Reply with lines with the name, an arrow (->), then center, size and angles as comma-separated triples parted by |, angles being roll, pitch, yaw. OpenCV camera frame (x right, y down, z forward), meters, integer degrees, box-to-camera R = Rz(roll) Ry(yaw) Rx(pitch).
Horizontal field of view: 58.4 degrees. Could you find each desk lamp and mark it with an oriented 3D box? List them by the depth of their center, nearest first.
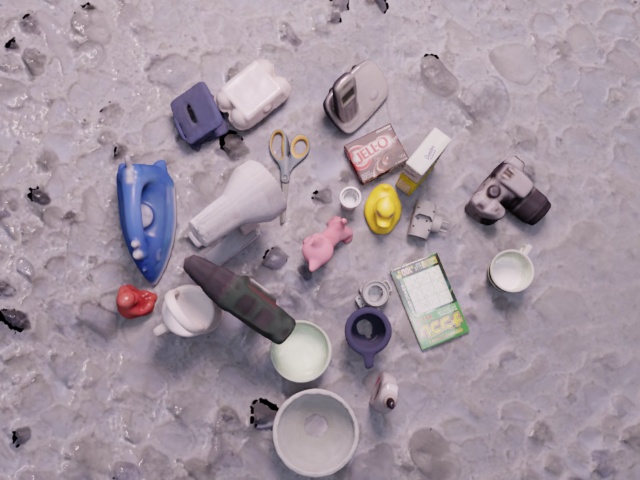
desk lamp -> -0.165, -0.044, 1.104 | 0.203, 0.213, 0.118 | -40, 86, -4

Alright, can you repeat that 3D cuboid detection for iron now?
iron -> -0.354, -0.039, 1.137 | 0.118, 0.141, 0.258 | -6, 84, -1

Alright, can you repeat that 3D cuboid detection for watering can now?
watering can -> -0.243, 0.129, 1.094 | 0.101, 0.194, 0.173 | 34, 85, 3

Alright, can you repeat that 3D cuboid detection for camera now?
camera -> 0.395, -0.083, 1.174 | 0.137, 0.101, 0.143 | 40, 85, 3

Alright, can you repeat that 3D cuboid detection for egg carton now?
egg carton -> -0.141, -0.305, 1.204 | 0.150, 0.069, 0.107 | -42, 86, -5

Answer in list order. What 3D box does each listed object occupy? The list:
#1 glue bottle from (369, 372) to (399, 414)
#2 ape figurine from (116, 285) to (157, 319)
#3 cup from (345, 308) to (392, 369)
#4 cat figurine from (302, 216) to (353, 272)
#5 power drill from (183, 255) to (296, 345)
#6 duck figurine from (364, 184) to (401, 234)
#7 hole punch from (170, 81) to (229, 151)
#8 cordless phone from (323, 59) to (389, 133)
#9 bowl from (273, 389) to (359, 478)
glue bottle -> 0.127, 0.299, 1.093 | 0.037, 0.173, 0.078 | 18, 84, 2
ape figurine -> -0.376, 0.122, 1.144 | 0.076, 0.092, 0.078 | -37, 85, -4
cup -> 0.093, 0.194, 1.143 | 0.091, 0.095, 0.118 | -2, 84, -1
cat figurine -> 0.011, 0.004, 1.150 | 0.067, 0.117, 0.128 | 44, 85, 4
power drill -> -0.147, 0.111, 1.091 | 0.229, 0.208, 0.076 | 35, 85, 3
duck figurine -> 0.132, -0.068, 1.175 | 0.077, 0.086, 0.105 | 6, 84, 0
hole punch -> -0.253, -0.256, 1.186 | 0.101, 0.091, 0.108 | -26, 85, -3
cordless phone -> 0.075, -0.306, 1.149 | 0.094, 0.185, 0.147 | 41, 85, 4
bowl -> -0.009, 0.374, 1.132 | 0.167, 0.074, 0.167 | 0, 84, -1
